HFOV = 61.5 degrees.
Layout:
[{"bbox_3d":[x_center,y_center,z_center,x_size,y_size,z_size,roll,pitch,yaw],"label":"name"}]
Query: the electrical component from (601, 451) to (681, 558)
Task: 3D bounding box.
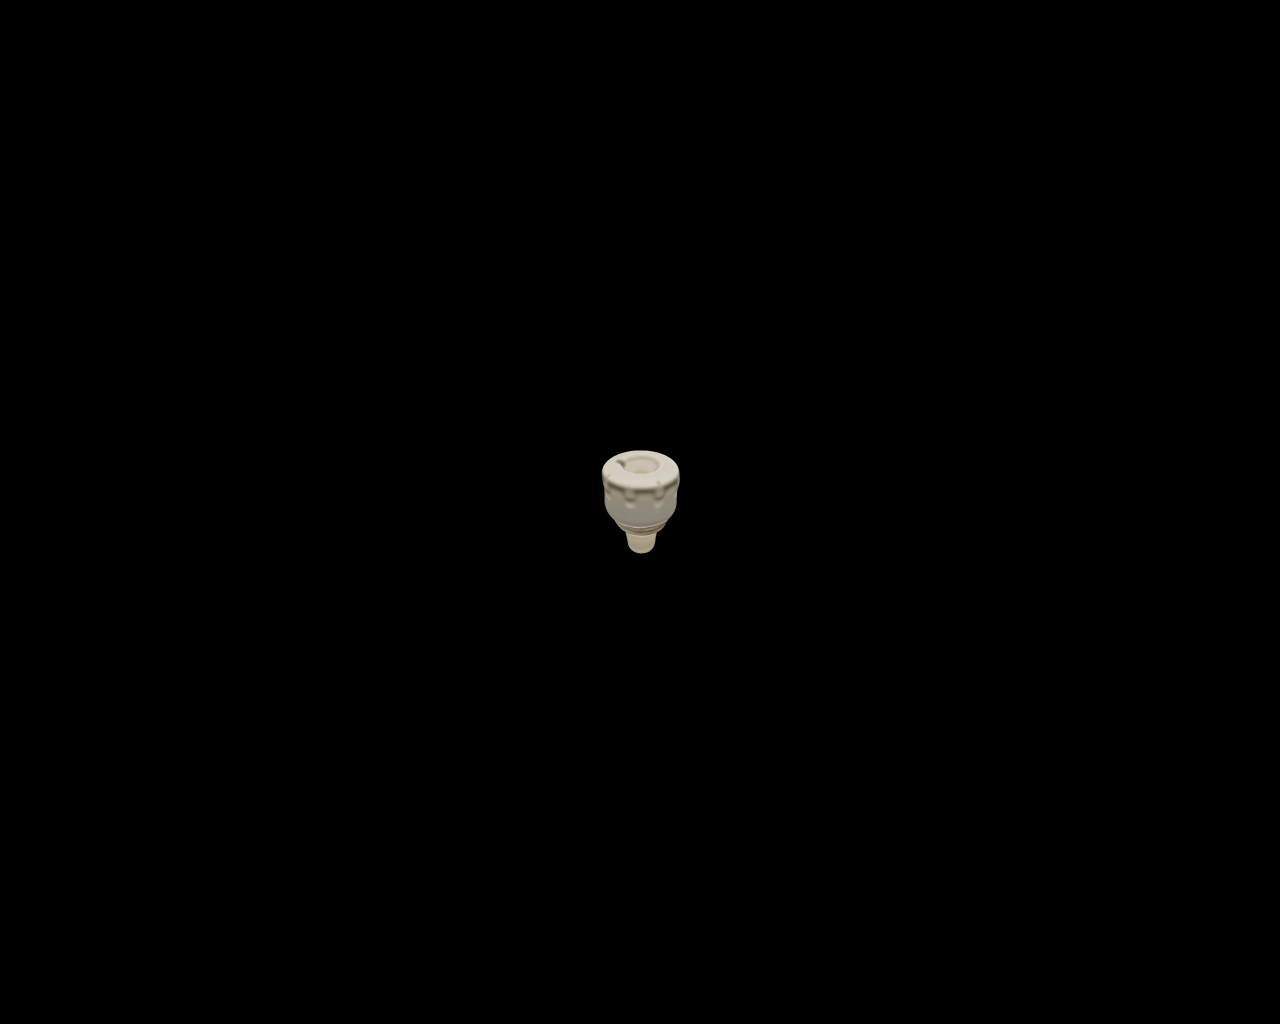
[{"bbox_3d":[0.001,-0.003,0.650,0.048,0.062,0.048,0,31,0],"label":"electrical component"}]
